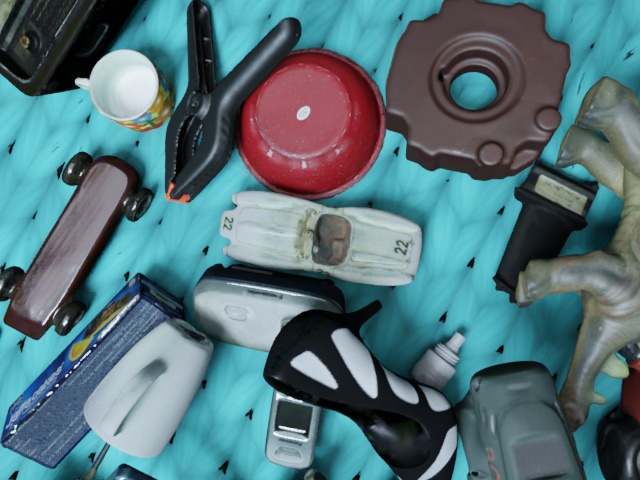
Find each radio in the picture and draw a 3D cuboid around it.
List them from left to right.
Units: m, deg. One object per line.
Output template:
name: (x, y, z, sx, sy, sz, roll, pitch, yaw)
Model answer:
radio: (-0.249, -0.255, 0.511, 0.131, 0.073, 0.229, 46, 117, -6)

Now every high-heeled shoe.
high-heeled shoe: (0.041, 0.165, 0.457, 0.086, 0.145, 0.248, -12, 103, 44)

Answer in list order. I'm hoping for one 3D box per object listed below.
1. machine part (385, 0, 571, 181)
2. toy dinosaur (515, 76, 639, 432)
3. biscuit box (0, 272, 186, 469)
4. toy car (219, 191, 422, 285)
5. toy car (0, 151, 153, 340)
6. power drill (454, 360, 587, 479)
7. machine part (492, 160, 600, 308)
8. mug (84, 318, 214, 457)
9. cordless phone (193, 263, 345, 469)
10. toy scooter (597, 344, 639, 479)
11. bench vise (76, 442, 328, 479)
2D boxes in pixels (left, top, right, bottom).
machine part: (0.147, -0.145, 0.514, 0.179, 0.056, 0.179, -2, 81, 11)
toy dinosaur: (0.298, -0.052, 0.436, 0.199, 0.105, 0.471, 20, 94, 13)
biscuit box: (-0.225, 0.129, 0.535, 0.202, 0.059, 0.062, -46, 118, 2)
toy car: (-0.001, -0.002, 0.531, 0.202, 0.056, 0.073, 9, 89, 5)
toy car: (-0.254, 0.005, 0.557, 0.089, 0.053, 0.202, 28, 87, -5)
power drill: (0.164, 0.209, 0.433, 0.086, 0.207, 0.232, -14, 84, 11)
machine part: (0.211, -0.003, 0.521, 0.084, 0.039, 0.139, 24, 88, -2)
mug: (-0.148, 0.123, 0.472, 0.081, 0.109, 0.107, 34, 86, 10)
cordless phone: (-0.054, 0.120, 0.520, 0.147, 0.089, 0.184, 9, 93, 5)
toy scooter: (0.332, 0.152, 0.485, 0.135, 0.075, 0.183, 6, 83, 4)
bench vise: (-0.107, 0.268, 0.487, 0.240, 0.129, 0.223, 38, 113, -13)
